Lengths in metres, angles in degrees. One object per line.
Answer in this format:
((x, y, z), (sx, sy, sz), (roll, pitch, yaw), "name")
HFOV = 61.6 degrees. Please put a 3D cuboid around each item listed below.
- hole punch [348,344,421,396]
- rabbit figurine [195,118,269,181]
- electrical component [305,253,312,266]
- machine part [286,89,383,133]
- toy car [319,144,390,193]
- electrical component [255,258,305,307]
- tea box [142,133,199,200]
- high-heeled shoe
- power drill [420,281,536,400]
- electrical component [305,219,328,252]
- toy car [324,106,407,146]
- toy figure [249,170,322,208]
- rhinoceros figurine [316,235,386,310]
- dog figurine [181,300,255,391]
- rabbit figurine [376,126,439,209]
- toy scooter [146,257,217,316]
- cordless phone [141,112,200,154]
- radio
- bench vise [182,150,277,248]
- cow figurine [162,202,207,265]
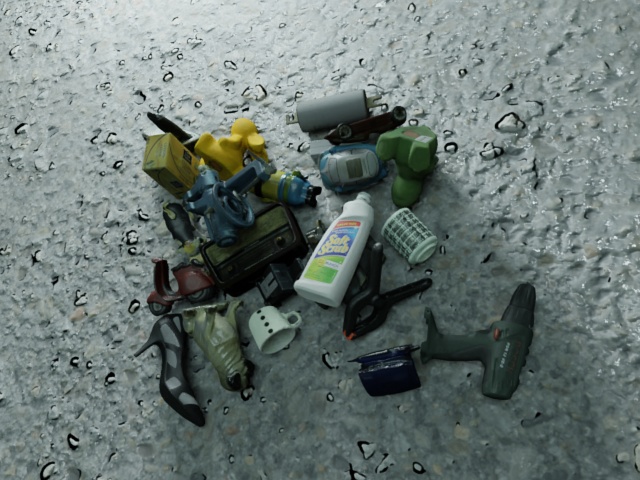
((0.134, 0.255, 1.047), (0.142, 0.115, 0.092), (-12, 75, 12), "hole punch")
((-0.206, -0.236, 1.332), (0.163, 0.121, 0.173), (17, 57, 19), "rabbit figurine")
((-0.018, 0.080, 1.180), (0.021, 0.063, 0.094), (-3, 70, 14), "electrical component")
((0.032, -0.312, 1.308), (0.243, 0.079, 0.079), (-9, 68, 12), "machine part")
((0.074, -0.161, 1.209), (0.162, 0.103, 0.109), (-7, 102, 9), "toy car")
((-0.085, 0.089, 1.178), (0.119, 0.047, 0.075), (-46, 60, 36), "electrical component")
((-0.357, -0.177, 1.319), (0.068, 0.169, 0.098), (-4, 70, 16), "tea box")
((-0.300, 0.283, 1.201), (0.249, 0.086, 0.145), (47, 55, 8), "high-heeled shoe")
((0.304, 0.182, 1.048), (0.207, 0.086, 0.232), (8, 75, 11), "power drill")
((-0.002, -0.003, 1.194), (0.045, 0.102, 0.078), (-26, 90, 8), "electrical component")
((0.107, -0.256, 1.234), (0.202, 0.089, 0.053), (-21, 99, -14), "toy car")
((-0.090, -0.128, 1.267), (0.180, 0.089, 0.082), (18, 69, 24), "toy figure")
((0.060, 0.069, 1.157), (0.112, 0.073, 0.190), (32, 81, 23), "rhinoceros figurine")
((-0.230, 0.235, 1.176), (0.172, 0.121, 0.190), (-11, 87, 54), "dog figurine")
((0.191, -0.157, 1.175), (0.121, 0.170, 0.159), (17, 34, 19), "rabbit figurine")
((-0.332, 0.092, 1.250), (0.184, 0.075, 0.135), (-18, 86, 14), "toy scooter")
((-0.404, -0.279, 1.363), (0.147, 0.184, 0.088), (21, 81, 22), "cordless phone")
((-0.148, 0.023, 1.234), (0.230, 0.073, 0.131), (-31, 63, 5), "radio")
((-0.194, -0.110, 1.197), (0.240, 0.128, 0.224), (-36, 48, 24), "bench vise")
((-0.322, -0.015, 1.288), (0.068, 0.098, 0.167), (-32, 64, -5), "cow figurine")
